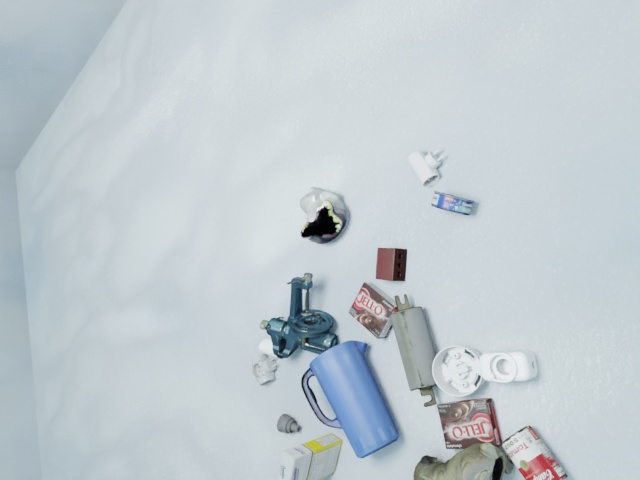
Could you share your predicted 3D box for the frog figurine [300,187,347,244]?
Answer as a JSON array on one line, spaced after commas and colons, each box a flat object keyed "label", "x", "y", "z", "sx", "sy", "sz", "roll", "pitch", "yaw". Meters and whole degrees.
[{"label": "frog figurine", "x": 0.004, "y": -0.069, "z": 1.367, "sx": 0.162, "sy": 0.122, "sz": 0.135, "roll": -105, "pitch": 31, "yaw": -67}]
